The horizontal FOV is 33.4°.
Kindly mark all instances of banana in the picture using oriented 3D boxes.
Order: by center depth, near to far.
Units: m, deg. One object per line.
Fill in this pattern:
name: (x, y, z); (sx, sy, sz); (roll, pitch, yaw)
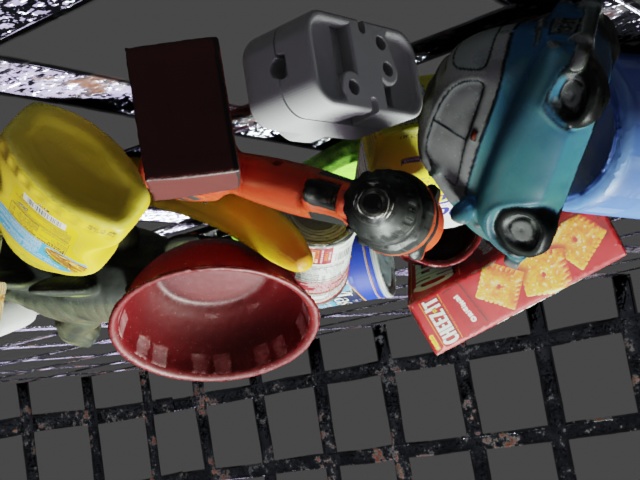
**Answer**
banana: (-0.090, -0.024, 0.788); (0.198, 0.069, 0.037); (17, 132, 11)

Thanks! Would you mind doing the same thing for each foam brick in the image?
foam brick: (-0.075, -0.066, 0.596); (0.051, 0.078, 0.053); (-9, 171, -5)

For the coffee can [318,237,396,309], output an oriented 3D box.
coffee can: (0.004, 0.024, 1.171); (0.140, 0.103, 0.102); (-11, 171, 13)

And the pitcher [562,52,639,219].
pitcher: (0.267, -0.079, 0.762); (0.242, 0.149, 0.145); (0, -176, -33)

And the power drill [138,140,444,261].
power drill: (-0.016, -0.033, 0.677); (0.188, 0.057, 0.184); (17, 179, 13)

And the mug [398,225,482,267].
mug: (0.121, -0.023, 1.079); (0.117, 0.093, 0.081); (-35, 180, -8)

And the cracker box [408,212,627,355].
cracker box: (0.198, 0.019, 1.121); (0.214, 0.072, 0.164); (-29, -170, 12)

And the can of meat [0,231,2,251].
can of meat: (-0.273, -0.019, 0.726); (0.084, 0.057, 0.102); (0, 166, 3)

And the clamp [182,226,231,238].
clamp: (-0.055, -0.005, 1.094); (0.172, 0.039, 0.120); (0, -164, 17)

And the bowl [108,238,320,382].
bowl: (-0.082, 0.047, 0.826); (0.162, 0.055, 0.162); (-4, 143, -3)

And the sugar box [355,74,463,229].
sugar box: (0.075, -0.057, 0.783); (0.093, 0.048, 0.176); (-9, 154, -5)

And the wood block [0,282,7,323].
wood block: (-0.366, 0.058, 0.840); (0.206, 0.090, 0.090); (9, 178, 18)

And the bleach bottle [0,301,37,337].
bleach bottle: (-0.364, 0.080, 1.101); (0.102, 0.068, 0.251); (-9, -176, -3)

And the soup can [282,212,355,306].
soup can: (-0.006, 0.001, 0.844); (0.068, 0.068, 0.102); (-8, 151, -10)

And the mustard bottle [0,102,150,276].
mustard bottle: (-0.178, -0.020, 0.720); (0.096, 0.058, 0.192); (38, 155, -8)
